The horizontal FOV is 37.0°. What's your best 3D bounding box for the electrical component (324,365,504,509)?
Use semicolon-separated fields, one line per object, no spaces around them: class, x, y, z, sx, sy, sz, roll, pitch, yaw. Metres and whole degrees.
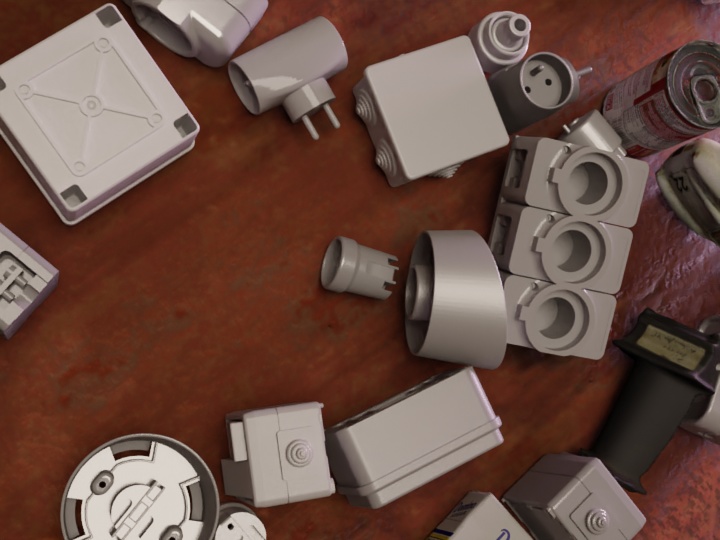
electrical component;0.035;0.118;0.758;0.113;0.078;0.057;-24;87;-18

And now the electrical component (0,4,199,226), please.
electrical component;-0.184;-0.105;0.732;0.109;0.056;0.108;-36;93;-18

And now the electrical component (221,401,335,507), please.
electrical component;-0.058;0.123;0.719;0.061;0.096;0.061;-6;84;-17

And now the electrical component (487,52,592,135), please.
electrical component;0.140;-0.140;0.823;0.079;0.077;0.044;-22;89;-18

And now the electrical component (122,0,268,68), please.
electrical component;-0.122;-0.192;0.763;0.095;0.054;0.059;37;74;-9

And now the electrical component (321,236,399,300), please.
electrical component;0.000;0.000;0.783;0.046;0.040;0.040;15;79;-21

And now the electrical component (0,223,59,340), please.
electrical component;-0.231;0.006;0.686;0.056;0.089;0.050;41;74;-8

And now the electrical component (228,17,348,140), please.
electrical component;-0.043;-0.134;0.785;0.077;0.043;0.079;-31;92;-18

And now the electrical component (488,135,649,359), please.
electrical component;0.148;-0.017;0.798;0.089;0.062;0.150;11;95;-15

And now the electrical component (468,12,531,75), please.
electrical component;0.110;-0.178;0.826;0.043;0.062;0.043;2;82;-17

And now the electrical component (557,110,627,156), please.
electrical component;0.191;-0.091;0.851;0.040;0.040;0.078;-43;96;-17

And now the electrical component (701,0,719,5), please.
electrical component;0.316;-0.264;0.900;0.062;0.061;0.096;-13;87;-18

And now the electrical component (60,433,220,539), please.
electrical component;-0.146;0.156;0.706;0.099;0.064;0.099;2;82;-17

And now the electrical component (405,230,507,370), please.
electrical component;0.067;0.020;0.771;0.064;0.099;0.099;5;81;-10

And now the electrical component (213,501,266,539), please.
electrical component;-0.085;0.179;0.730;0.040;0.046;0.040;2;83;-16

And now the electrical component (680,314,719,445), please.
electrical component;0.295;0.089;0.852;0.059;0.054;0.095;26;76;-12

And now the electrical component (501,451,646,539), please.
electrical component;0.159;0.171;0.778;0.061;0.096;0.061;-40;95;-17

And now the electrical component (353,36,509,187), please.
electrical component;0.051;-0.117;0.808;0.100;0.048;0.099;-21;89;-18
